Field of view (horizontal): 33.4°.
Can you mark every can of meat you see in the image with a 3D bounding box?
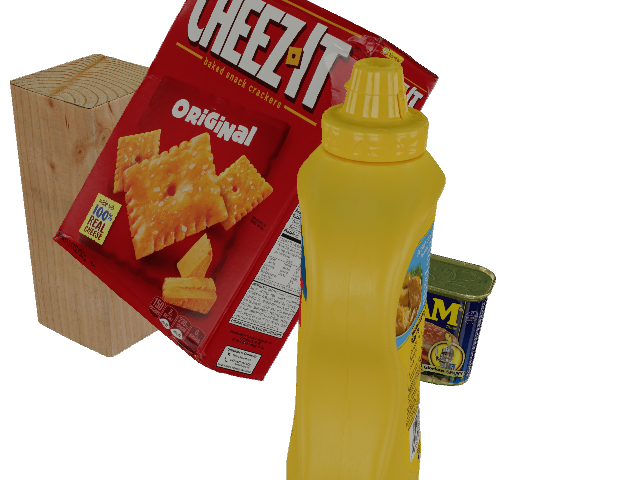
[{"bbox_3d":[0.076,0.058,0.826,0.102,0.084,0.057,14,25,13],"label":"can of meat"}]

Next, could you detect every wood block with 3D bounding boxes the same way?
[{"bbox_3d":[-0.169,-0.028,0.830,0.090,0.206,0.090,20,33,32],"label":"wood block"}]

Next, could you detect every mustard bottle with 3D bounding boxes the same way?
[{"bbox_3d":[0.018,0.021,0.437,0.058,0.192,0.096,8,25,11],"label":"mustard bottle"}]

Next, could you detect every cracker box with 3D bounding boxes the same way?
[{"bbox_3d":[-0.054,-0.048,0.657,0.164,0.214,0.072,35,8,38],"label":"cracker box"}]
